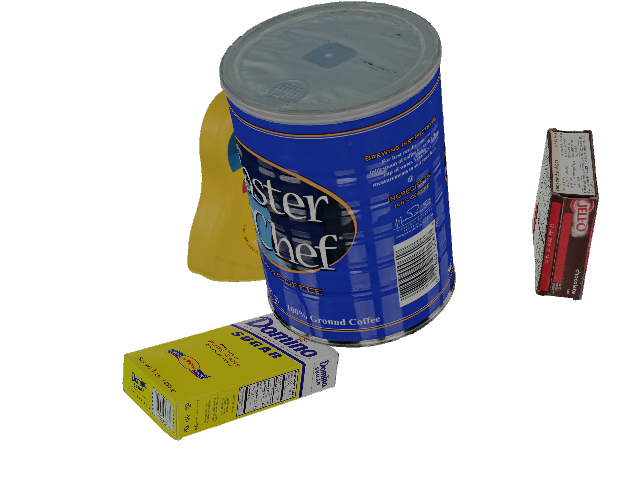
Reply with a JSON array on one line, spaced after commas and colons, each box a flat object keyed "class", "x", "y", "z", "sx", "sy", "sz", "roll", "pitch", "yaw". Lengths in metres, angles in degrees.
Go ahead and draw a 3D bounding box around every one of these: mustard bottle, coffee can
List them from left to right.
[{"class": "mustard bottle", "x": -0.053, "y": -0.066, "z": 0.853, "sx": 0.096, "sy": 0.192, "sz": 0.058, "roll": -3, "pitch": 15, "yaw": -40}, {"class": "coffee can", "x": 0.013, "y": -0.032, "z": 0.531, "sx": 0.103, "sy": 0.140, "sz": 0.103, "roll": -6, "pitch": 38, "yaw": 5}]

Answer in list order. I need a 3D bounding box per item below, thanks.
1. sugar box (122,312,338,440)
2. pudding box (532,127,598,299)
[{"class": "sugar box", "x": -0.080, "y": 0.118, "z": 0.968, "sx": 0.175, "sy": 0.048, "sz": 0.093, "roll": -16, "pitch": 34, "yaw": -35}, {"class": "pudding box", "x": 0.187, "y": -0.023, "z": 0.817, "sx": 0.039, "sy": 0.090, "sz": 0.113, "roll": 6, "pitch": 32, "yaw": 6}]
